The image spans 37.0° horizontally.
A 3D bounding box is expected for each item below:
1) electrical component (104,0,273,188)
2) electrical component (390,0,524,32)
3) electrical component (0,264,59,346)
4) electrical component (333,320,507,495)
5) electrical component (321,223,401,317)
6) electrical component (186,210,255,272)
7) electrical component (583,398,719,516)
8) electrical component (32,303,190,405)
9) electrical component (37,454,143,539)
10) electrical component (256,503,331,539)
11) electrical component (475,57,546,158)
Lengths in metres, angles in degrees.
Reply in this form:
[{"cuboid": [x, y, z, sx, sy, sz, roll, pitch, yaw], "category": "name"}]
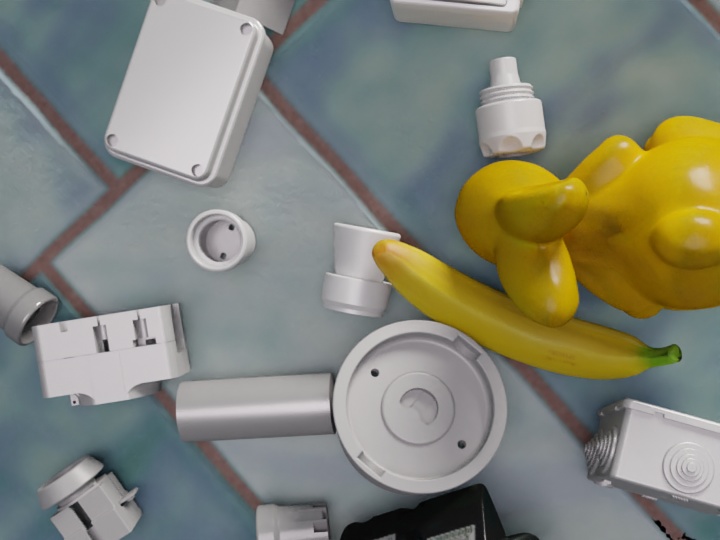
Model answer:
[{"cuboid": [-0.111, -0.116, 0.703, 0.078, 0.057, 0.113, 20, 92, 5], "category": "electrical component"}, {"cuboid": [0.070, -0.190, 0.684, 0.096, 0.061, 0.061, 7, 91, 5], "category": "electrical component"}, {"cuboid": [-0.234, 0.023, 0.726, 0.046, 0.040, 0.040, 33, 93, 10], "category": "electrical component"}, {"cuboid": [0.035, 0.092, 0.686, 0.108, 0.060, 0.108, 1, 71, -4], "category": "electrical component"}, {"cuboid": [0.000, 0.000, 0.701, 0.045, 0.045, 0.055, 10, 92, 5], "category": "electrical component"}, {"cuboid": [-0.090, -0.019, 0.708, 0.040, 0.046, 0.040, 0, 91, 5], "category": "electrical component"}, {"cuboid": [0.191, 0.117, 0.659, 0.100, 0.099, 0.048, 15, 79, 5], "category": "electrical component"}, {"cuboid": [-0.163, 0.057, 0.711, 0.089, 0.050, 0.055, -9, 90, 1], "category": "electrical component"}, {"cuboid": [-0.183, 0.158, 0.720, 0.066, 0.048, 0.055, -33, 95, 5], "category": "electrical component"}, {"cuboid": [-0.044, 0.173, 0.710, 0.046, 0.040, 0.040, -6, 90, 0], "category": "electrical component"}, {"cuboid": [0.096, -0.105, 0.692, 0.043, 0.043, 0.062, -7, 89, 5], "category": "electrical component"}]
